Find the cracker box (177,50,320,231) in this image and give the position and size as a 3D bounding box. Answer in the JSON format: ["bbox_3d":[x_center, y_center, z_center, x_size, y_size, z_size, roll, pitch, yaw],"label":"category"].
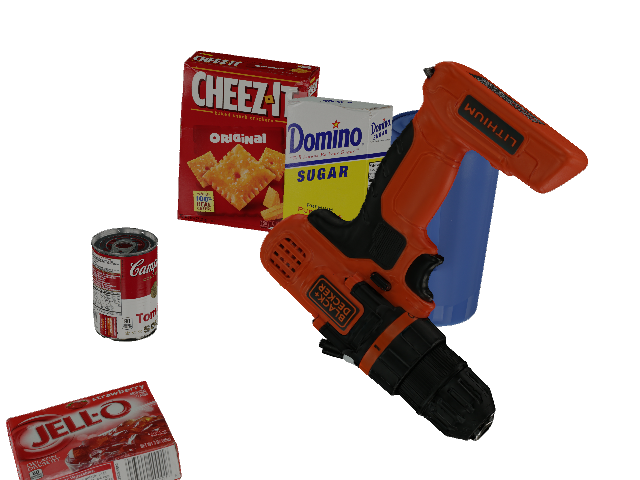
[{"bbox_3d":[-0.095,-0.122,1.367,0.164,0.214,0.072,9,23,7],"label":"cracker box"}]

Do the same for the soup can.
[{"bbox_3d":[-0.204,0.046,1.117,0.068,0.102,0.068,3,23,-1],"label":"soup can"}]

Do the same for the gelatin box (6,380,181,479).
[{"bbox_3d":[-0.135,0.122,0.630,0.089,0.030,0.073,-13,27,-18],"label":"gelatin box"}]

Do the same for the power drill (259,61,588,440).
[{"bbox_3d":[0.073,0.003,0.643,0.184,0.188,0.057,42,17,16],"label":"power drill"}]

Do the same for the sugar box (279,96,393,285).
[{"bbox_3d":[0.012,-0.038,0.966,0.093,0.176,0.048,11,18,34],"label":"sugar box"}]

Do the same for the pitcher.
[{"bbox_3d":[0.135,-0.023,1.249,0.149,0.243,0.145,-7,24,-21],"label":"pitcher"}]

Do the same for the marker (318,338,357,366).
[{"bbox_3d":[0.055,0.126,1.086,0.121,0.020,0.020,21,4,11],"label":"marker"}]
